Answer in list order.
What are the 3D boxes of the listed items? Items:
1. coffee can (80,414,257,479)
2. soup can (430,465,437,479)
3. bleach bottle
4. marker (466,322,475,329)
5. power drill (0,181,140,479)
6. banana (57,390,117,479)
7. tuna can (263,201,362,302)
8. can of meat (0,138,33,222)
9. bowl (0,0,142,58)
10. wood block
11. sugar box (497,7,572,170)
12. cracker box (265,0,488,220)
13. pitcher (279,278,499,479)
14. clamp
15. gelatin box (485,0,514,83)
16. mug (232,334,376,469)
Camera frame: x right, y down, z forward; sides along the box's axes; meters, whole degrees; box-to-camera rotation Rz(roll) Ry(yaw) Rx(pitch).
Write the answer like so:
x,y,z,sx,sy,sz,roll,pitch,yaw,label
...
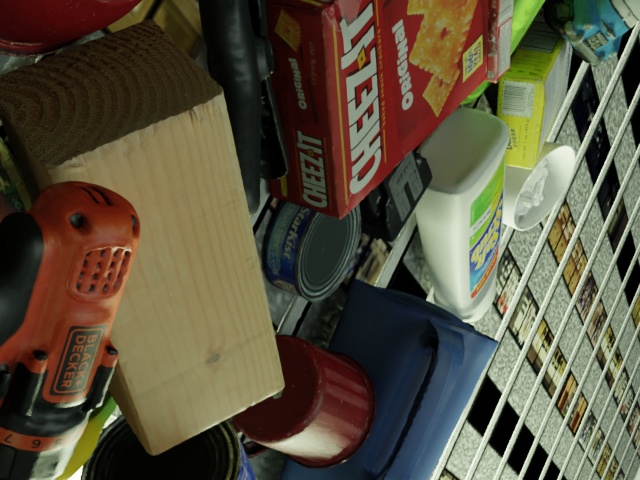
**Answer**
x,y,z,sx,sy,sz,roll,pitch,yaw,label
-0.085,0.184,0.700,0.102,0.103,0.140,-53,147,-30,coffee can
0.094,0.183,1.053,0.068,0.069,0.102,34,77,-61,soup can
0.141,-0.004,1.024,0.102,0.068,0.251,-53,150,-26,bleach bottle
0.105,0.110,1.038,0.120,0.020,0.020,-25,131,-30,marker
-0.170,0.060,0.416,0.187,0.057,0.184,1,116,-46,power drill
-0.178,0.107,0.562,0.197,0.037,0.069,23,71,-63,banana
-0.005,0.001,0.798,0.086,0.034,0.086,-39,139,-44,tuna can
-0.175,-0.001,0.475,0.083,0.058,0.102,-52,147,-34,can of meat
-0.110,-0.159,0.489,0.161,0.055,0.162,-38,138,-45,bowl
-0.090,0.004,0.563,0.090,0.090,0.206,-25,134,-18,wood block
0.209,-0.151,1.034,0.176,0.048,0.093,-58,154,-53,sugar box
0.044,-0.141,0.754,0.213,0.072,0.164,-45,142,-37,cracker box
0.045,0.163,0.883,0.149,0.145,0.243,23,90,-58,pitcher
-0.044,-0.101,0.633,0.120,0.039,0.171,-68,156,-82,clamp
0.116,-0.177,0.857,0.030,0.073,0.089,-43,143,-39,gelatin box
-0.025,0.126,0.800,0.117,0.093,0.081,-36,148,12,mug
